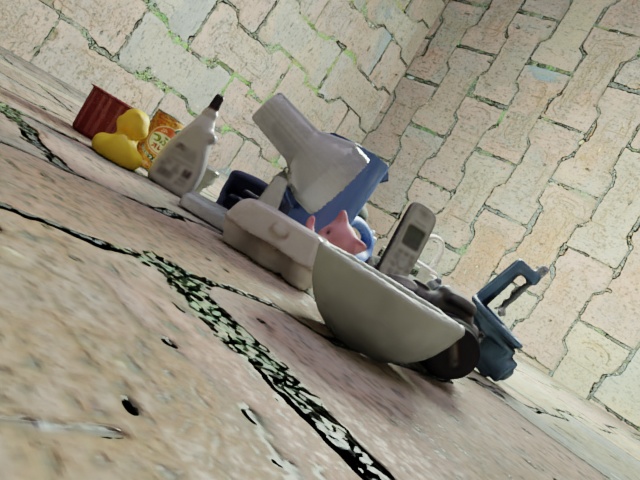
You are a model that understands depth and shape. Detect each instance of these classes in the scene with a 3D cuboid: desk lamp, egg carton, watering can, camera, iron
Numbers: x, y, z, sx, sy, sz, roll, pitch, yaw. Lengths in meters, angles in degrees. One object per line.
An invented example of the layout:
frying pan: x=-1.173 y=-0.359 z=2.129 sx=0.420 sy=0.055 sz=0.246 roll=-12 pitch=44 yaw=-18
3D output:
desk lamp: x=-0.062 y=-0.092 z=0.840 sx=0.203 sy=0.213 sz=0.118 roll=31 pitch=2 yaw=-9
egg carton: x=-0.052 y=0.004 z=0.740 sx=0.150 sy=0.069 sz=0.107 roll=32 pitch=2 yaw=7
watering can: x=0.229 y=0.070 z=1.392 sx=0.172 sy=0.194 sz=0.101 roll=33 pitch=3 yaw=34
camera: x=0.132 y=0.101 z=0.677 sx=0.143 sy=0.101 sz=0.137 roll=31 pitch=2 yaw=-3
iron: x=0.076 y=0.007 z=1.407 sx=0.118 sy=0.141 sz=0.259 roll=33 pitch=3 yaw=38

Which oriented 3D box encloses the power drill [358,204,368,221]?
power drill: x=0.034 y=-0.064 z=1.528 sx=0.075 sy=0.208 sz=0.231 roll=33 pitch=3 yaw=36

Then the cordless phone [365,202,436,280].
cordless phone: x=0.142 y=0.048 z=0.855 sx=0.148 sy=0.185 sz=0.094 roll=30 pitch=3 yaw=-28

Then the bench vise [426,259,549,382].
bench vise: x=0.289 y=0.110 z=1.014 sx=0.207 sy=0.219 sz=0.122 roll=32 pitch=2 yaw=13

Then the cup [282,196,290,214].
cup: x=-0.090 y=-0.067 z=1.401 sx=0.118 sy=0.095 sz=0.091 roll=31 pitch=2 yaw=-5

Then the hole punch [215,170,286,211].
hole punch: x=-0.122 y=-0.063 z=0.967 sx=0.109 sy=0.091 sz=0.101 roll=31 pitch=2 yaw=-11

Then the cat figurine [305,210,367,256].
cat figurine: x=0.008 y=0.003 z=0.918 sx=0.067 sy=0.118 sz=0.127 roll=29 pitch=3 yaw=-44

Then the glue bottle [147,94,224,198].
glue bottle: x=-0.200 y=-0.156 z=0.912 sx=0.078 sy=0.173 sz=0.037 roll=31 pitch=2 yaw=-1

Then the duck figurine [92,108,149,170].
duck figurine: x=-0.291 y=-0.158 z=0.865 sx=0.078 sy=0.086 sz=0.104 roll=31 pitch=2 yaw=-17

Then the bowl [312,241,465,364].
bowl: x=0.053 y=0.073 z=0.569 sx=0.167 sy=0.075 sz=0.167 roll=31 pitch=2 yaw=-1
